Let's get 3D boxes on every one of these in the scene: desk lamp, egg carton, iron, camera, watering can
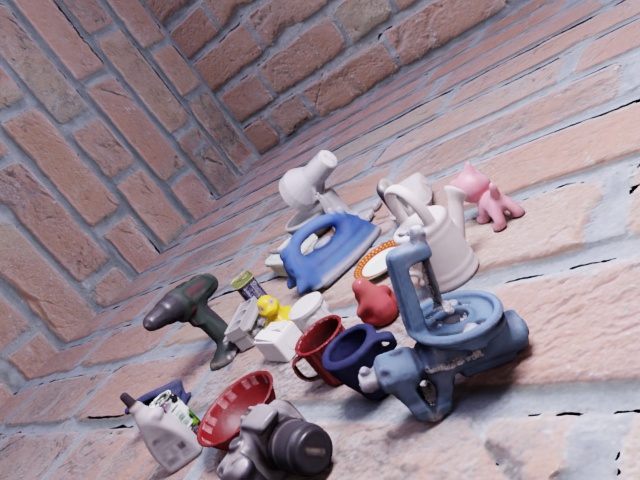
[{"bbox_3d":[0.020,-0.125,1.517,0.202,0.214,0.118,-23,22,39],"label":"desk lamp"},{"bbox_3d":[0.207,-0.091,1.305,0.107,0.069,0.150,-31,18,19],"label":"egg carton"},{"bbox_3d":[0.012,0.005,1.317,0.258,0.142,0.118,-42,18,-14],"label":"iron"},{"bbox_3d":[-0.059,0.288,0.785,0.136,0.101,0.143,-13,29,53],"label":"camera"},{"bbox_3d":[0.178,-0.019,0.958,0.100,0.194,0.173,-14,29,52],"label":"watering can"}]

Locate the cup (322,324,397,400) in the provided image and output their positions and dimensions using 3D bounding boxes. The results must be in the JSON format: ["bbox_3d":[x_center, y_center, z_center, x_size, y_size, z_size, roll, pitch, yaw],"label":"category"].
[{"bbox_3d":[0.074,0.177,0.819,0.117,0.095,0.092,-27,20,31],"label":"cup"}]

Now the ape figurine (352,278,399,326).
[{"bbox_3d":[0.089,0.101,0.993,0.078,0.092,0.076,-39,17,-5],"label":"ape figurine"}]

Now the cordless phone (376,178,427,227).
[{"bbox_3d":[0.176,-0.056,1.074,0.094,0.185,0.147,-29,19,24],"label":"cordless phone"}]

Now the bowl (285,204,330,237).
[{"bbox_3d":[-0.015,-0.053,1.638,0.167,0.075,0.167,-33,17,12],"label":"bowl"}]

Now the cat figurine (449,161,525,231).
[{"bbox_3d":[0.293,-0.087,1.039,0.067,0.118,0.127,-38,17,-3],"label":"cat figurine"}]

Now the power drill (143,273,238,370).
[{"bbox_3d":[-0.270,0.186,1.288,0.075,0.209,0.230,-27,20,30],"label":"power drill"}]

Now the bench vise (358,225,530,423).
[{"bbox_3d":[0.127,0.105,0.690,0.207,0.220,0.121,-41,18,-12],"label":"bench vise"}]

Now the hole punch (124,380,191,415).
[{"bbox_3d":[-0.346,0.346,1.223,0.108,0.091,0.101,-33,18,14],"label":"hole punch"}]

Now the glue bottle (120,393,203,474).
[{"bbox_3d":[-0.288,0.330,1.007,0.078,0.173,0.037,-35,17,5],"label":"glue bottle"}]

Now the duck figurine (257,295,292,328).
[{"bbox_3d":[-0.103,0.156,1.245,0.077,0.086,0.104,-38,17,-3],"label":"duck figurine"}]
